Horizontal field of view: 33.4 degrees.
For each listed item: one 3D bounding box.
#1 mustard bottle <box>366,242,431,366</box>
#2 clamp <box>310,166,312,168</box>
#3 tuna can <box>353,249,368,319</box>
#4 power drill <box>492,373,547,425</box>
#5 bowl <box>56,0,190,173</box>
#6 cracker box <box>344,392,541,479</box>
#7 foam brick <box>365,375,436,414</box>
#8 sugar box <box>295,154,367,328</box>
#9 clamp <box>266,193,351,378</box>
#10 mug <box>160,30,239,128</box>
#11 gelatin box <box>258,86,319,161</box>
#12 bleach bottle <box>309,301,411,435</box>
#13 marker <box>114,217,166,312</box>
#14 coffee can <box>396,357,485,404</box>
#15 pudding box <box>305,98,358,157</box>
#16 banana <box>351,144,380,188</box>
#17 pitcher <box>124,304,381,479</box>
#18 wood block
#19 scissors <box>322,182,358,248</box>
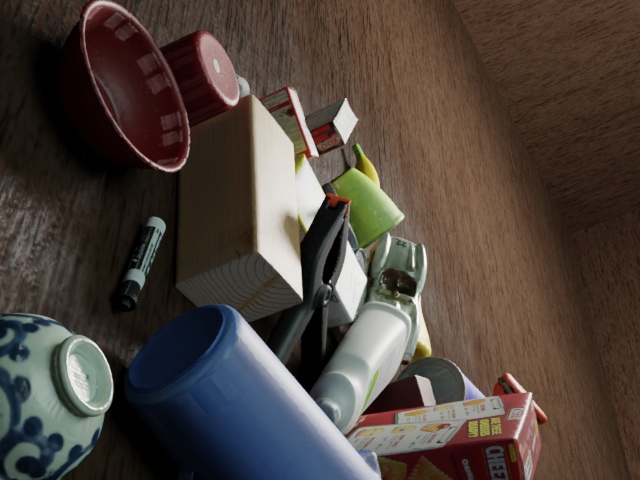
[{"bbox_3d":[0.096,0.073,1.451,0.096,0.058,0.191,24,42,-32],"label":"mustard bottle"},{"bbox_3d":[-0.017,-0.005,1.263,0.120,0.039,0.171,59,28,-22],"label":"clamp"},{"bbox_3d":[0.032,0.052,1.297,0.086,0.034,0.086,4,90,-74],"label":"tuna can"},{"bbox_3d":[0.192,0.257,1.338,0.057,0.187,0.184,52,4,31],"label":"power drill"},{"bbox_3d":[-0.178,-0.124,0.923,0.162,0.055,0.162,53,25,-38],"label":"bowl"},{"bbox_3d":[0.111,0.224,1.097,0.164,0.214,0.072,-27,105,-71],"label":"cracker box"},{"bbox_3d":[0.098,0.202,1.295,0.051,0.078,0.053,28,45,-60],"label":"foam brick"},{"bbox_3d":[-0.008,0.002,1.177,0.176,0.048,0.093,66,24,-23],"label":"sugar box"},{"bbox_3d":[-0.013,0.058,1.069,0.164,0.036,0.210,-18,124,-68],"label":"clamp"},{"bbox_3d":[-0.128,-0.153,1.049,0.093,0.082,0.117,69,19,1],"label":"mug"},{"bbox_3d":[-0.051,-0.125,1.243,0.030,0.073,0.089,3,66,-70],"label":"gelatin box"},{"bbox_3d":[0.038,0.145,1.164,0.250,0.068,0.103,-33,140,-72],"label":"bleach bottle"},{"bbox_3d":[-0.151,0.021,0.899,0.020,0.020,0.121,58,21,-28],"label":"marker"},{"bbox_3d":[0.170,0.229,1.424,0.140,0.103,0.103,45,30,-50],"label":"coffee can"},{"bbox_3d":[-0.005,-0.134,1.351,0.039,0.090,0.113,62,20,-18],"label":"pudding box"},{"bbox_3d":[0.056,-0.071,1.542,0.069,0.037,0.197,42,25,-15],"label":"banana"},{"bbox_3d":[-0.054,0.179,0.857,0.242,0.145,0.149,55,11,-25],"label":"pitcher"},{"bbox_3d":[-0.079,-0.030,1.040,0.090,0.091,0.206,49,27,-44],"label":"wood block"},{"bbox_3d":[0.029,-0.020,1.260,0.202,0.016,0.096,-113,179,-75],"label":"scissors"}]
